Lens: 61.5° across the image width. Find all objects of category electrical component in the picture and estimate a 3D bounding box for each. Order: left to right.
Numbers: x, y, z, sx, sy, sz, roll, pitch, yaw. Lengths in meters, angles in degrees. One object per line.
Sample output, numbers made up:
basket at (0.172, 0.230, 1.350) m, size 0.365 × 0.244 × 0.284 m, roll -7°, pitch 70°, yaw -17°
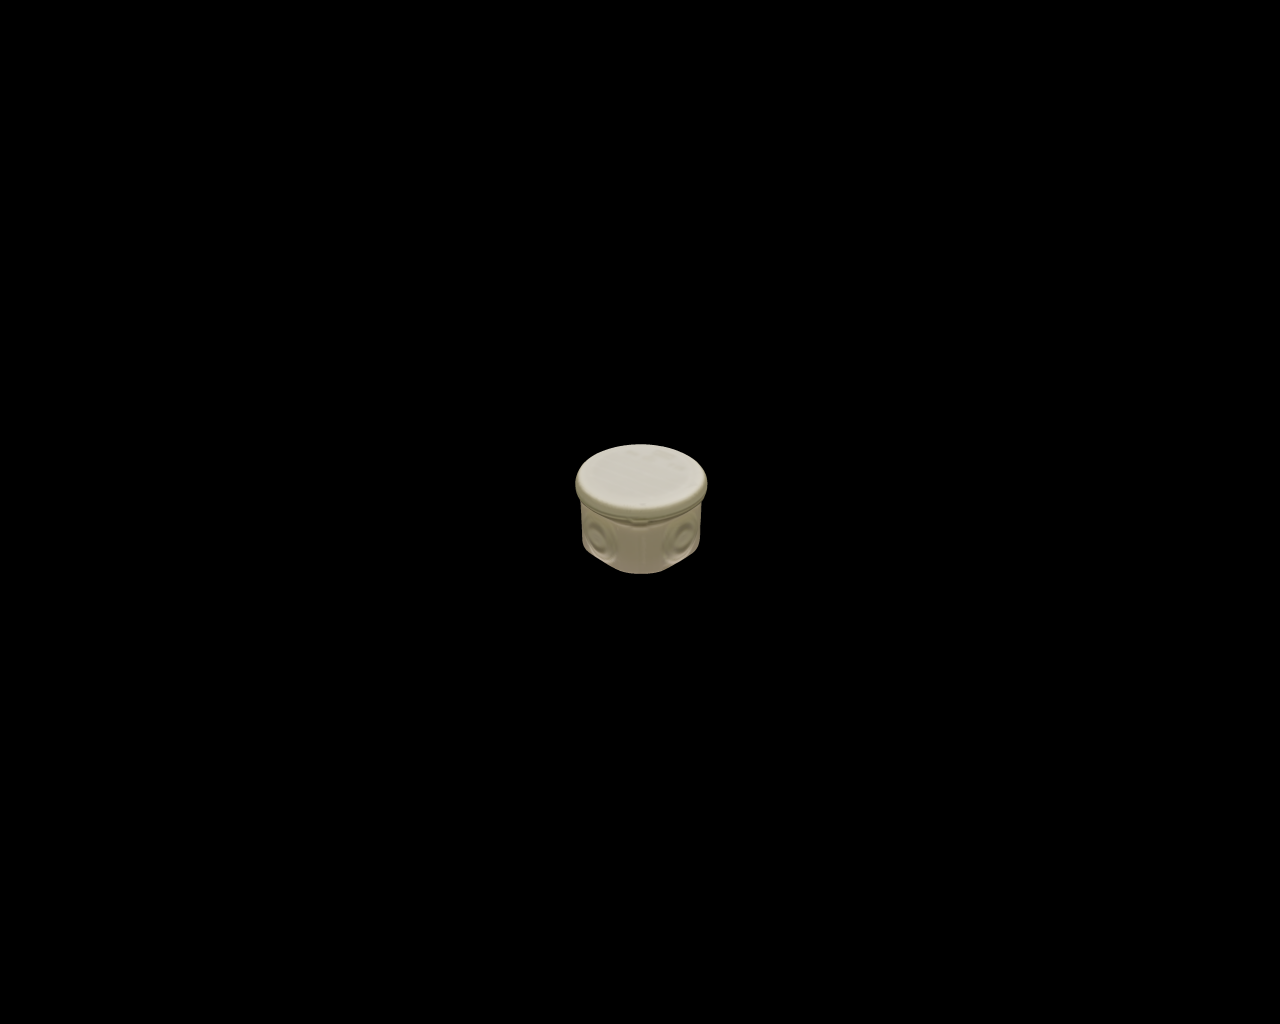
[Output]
electrical component at (0.001, -0.003, 0.650) m, size 0.080 × 0.050 × 0.080 m, roll 0°, pitch 33°, yaw 0°
